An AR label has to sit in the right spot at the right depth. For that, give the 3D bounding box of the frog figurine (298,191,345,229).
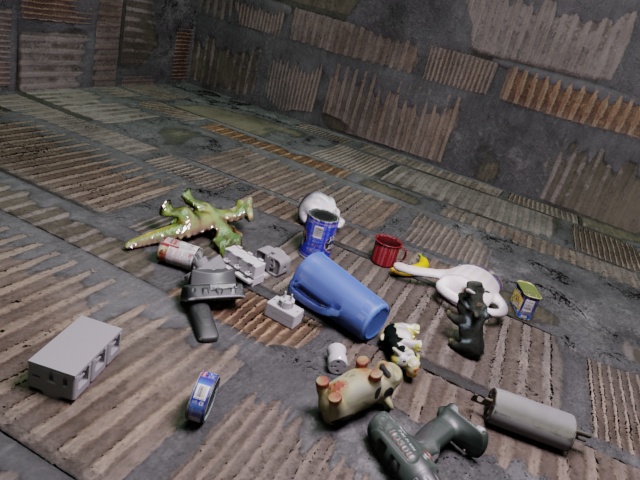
[{"bbox_3d":[0.006,-0.091,1.814,0.139,0.120,0.161,-38,59,-22],"label":"frog figurine"}]

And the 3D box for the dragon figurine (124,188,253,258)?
[{"bbox_3d":[-0.339,-0.028,1.507,0.244,0.119,0.418,27,42,14],"label":"dragon figurine"}]

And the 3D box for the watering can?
[{"bbox_3d":[0.412,0.126,1.568,0.350,0.102,0.226,28,26,26],"label":"watering can"}]
